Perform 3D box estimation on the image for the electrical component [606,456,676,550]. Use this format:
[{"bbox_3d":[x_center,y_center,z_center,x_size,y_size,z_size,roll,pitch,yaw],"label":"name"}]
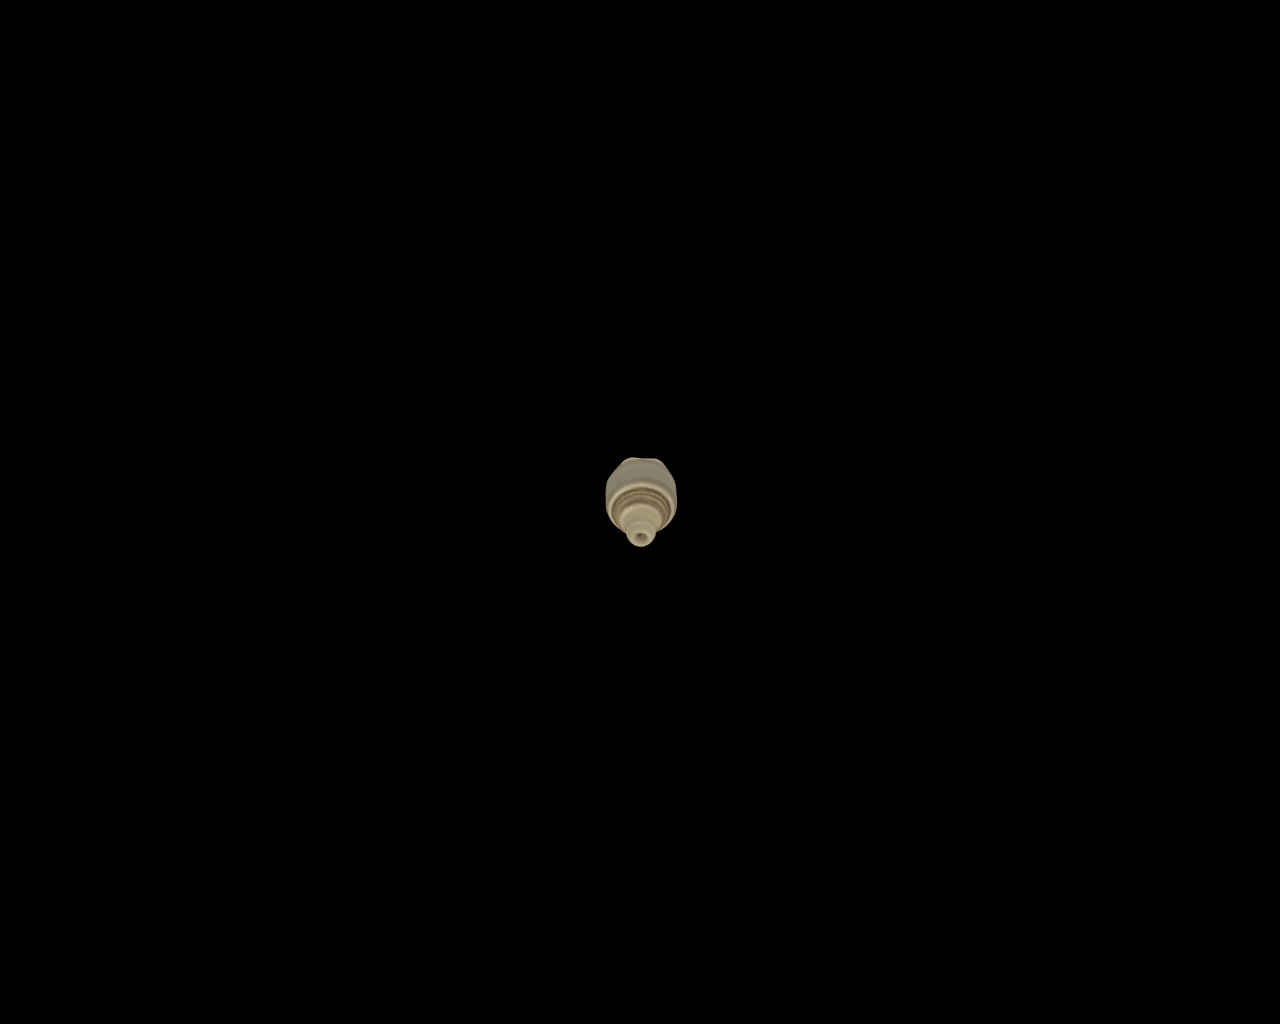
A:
[{"bbox_3d":[0.001,-0.003,0.650,0.043,0.043,0.062,0,37,0],"label":"electrical component"}]
